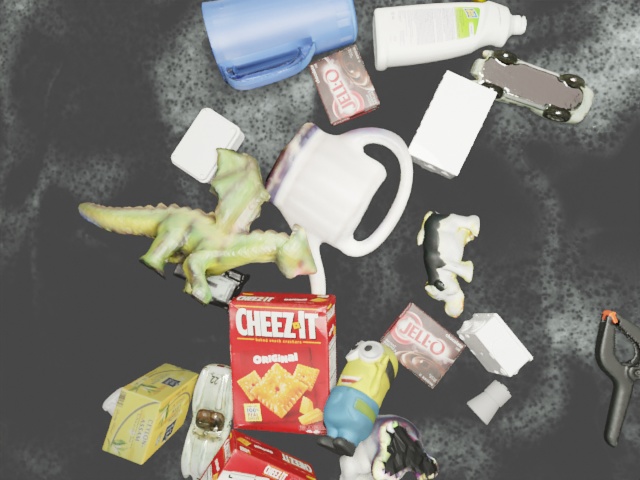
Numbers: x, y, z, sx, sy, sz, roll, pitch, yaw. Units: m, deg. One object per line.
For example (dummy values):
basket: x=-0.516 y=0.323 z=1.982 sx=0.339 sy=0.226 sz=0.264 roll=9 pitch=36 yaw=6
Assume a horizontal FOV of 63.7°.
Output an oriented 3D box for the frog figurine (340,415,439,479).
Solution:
frog figurine: x=0.089 y=0.352 z=0.826 sx=0.138 sy=0.156 sz=0.124 roll=-10 pitch=65 yaw=-36

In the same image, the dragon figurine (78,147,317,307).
dragon figurine: x=-0.188 y=-0.040 z=0.828 sx=0.413 sy=0.120 sz=0.245 roll=33 pitch=78 yaw=17

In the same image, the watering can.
watering can: x=0.003 y=-0.043 z=0.854 sx=0.225 sy=0.104 sz=0.345 roll=33 pitch=100 yaw=6
